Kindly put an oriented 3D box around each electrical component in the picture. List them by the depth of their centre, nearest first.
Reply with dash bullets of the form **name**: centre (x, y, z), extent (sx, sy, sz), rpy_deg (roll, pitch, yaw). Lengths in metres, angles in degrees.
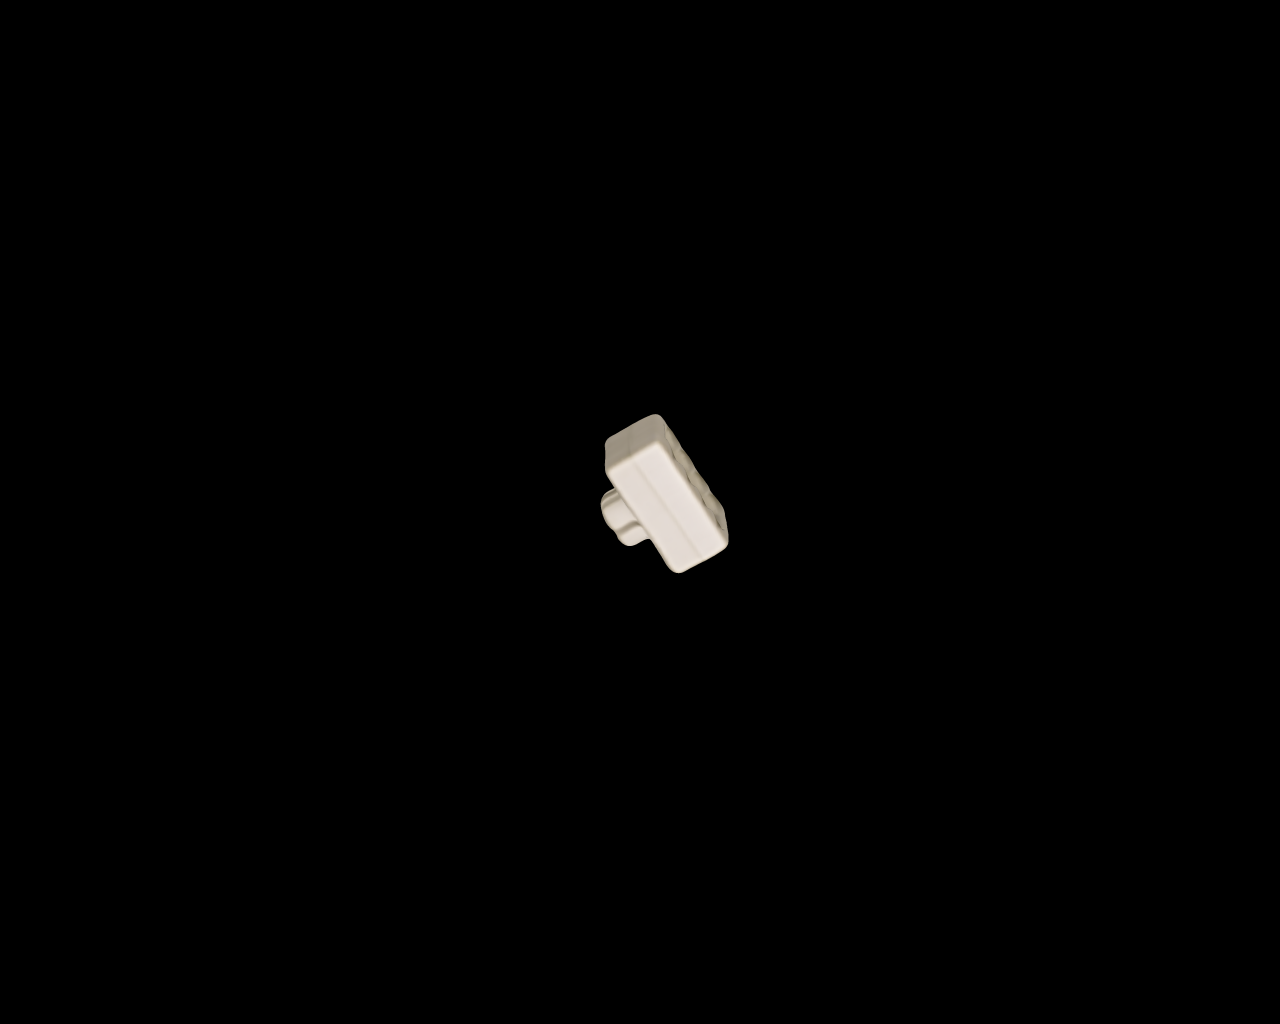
- **electrical component**: centre (0.001, -0.003, 0.650), extent (0.075, 0.083, 0.047), rpy_deg (-29, 24, 14)
